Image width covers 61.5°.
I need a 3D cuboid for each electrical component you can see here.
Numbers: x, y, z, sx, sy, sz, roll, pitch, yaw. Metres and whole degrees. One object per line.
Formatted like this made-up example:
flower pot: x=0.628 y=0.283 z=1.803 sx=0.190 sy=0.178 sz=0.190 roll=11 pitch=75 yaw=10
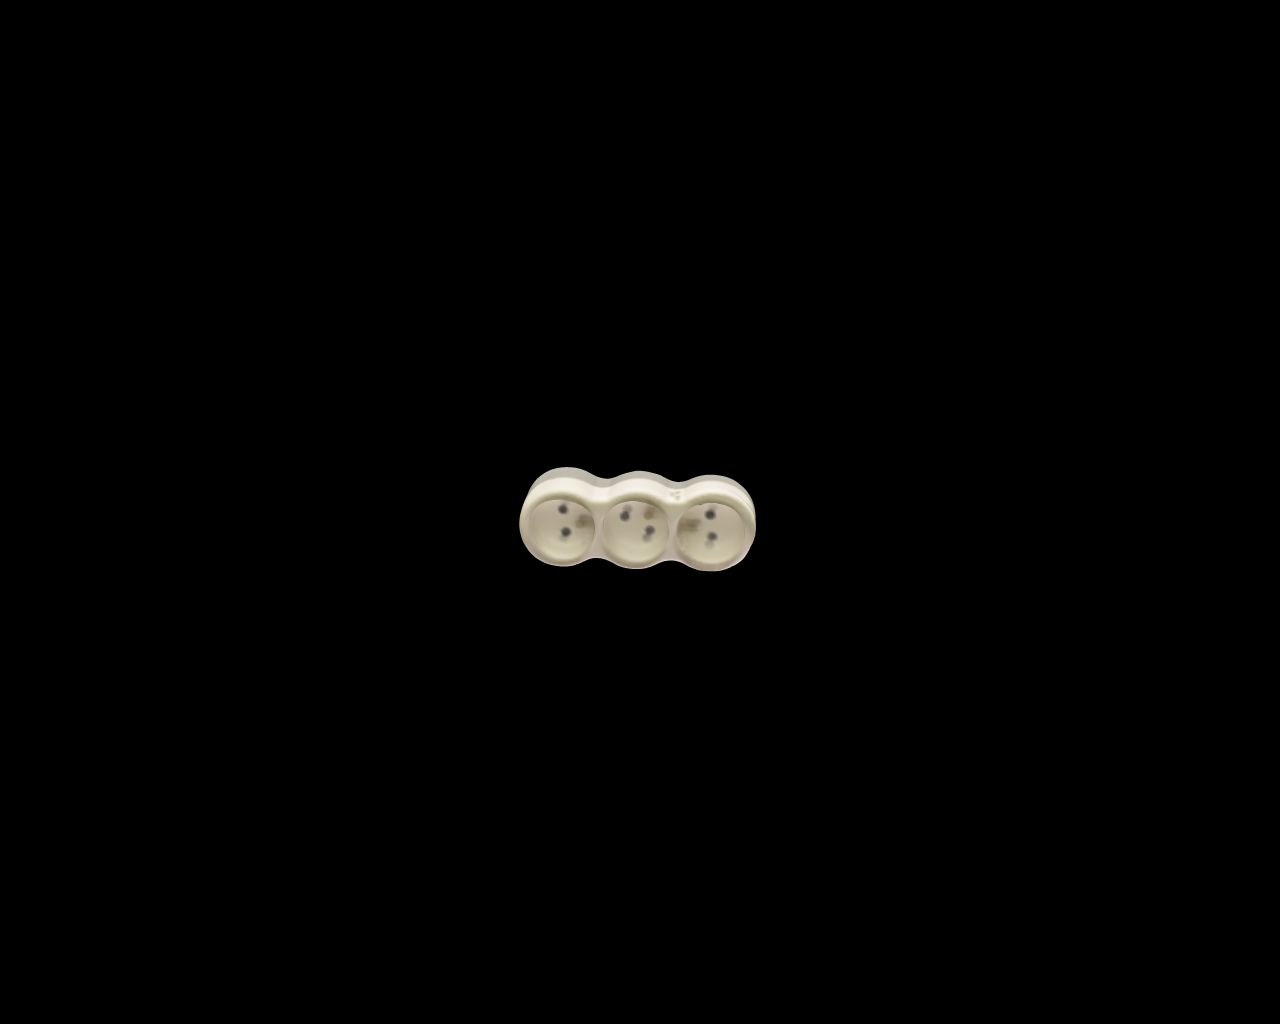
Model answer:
electrical component: x=0.001 y=-0.003 z=0.650 sx=0.138 sy=0.052 sz=0.074 roll=2 pitch=24 yaw=5
